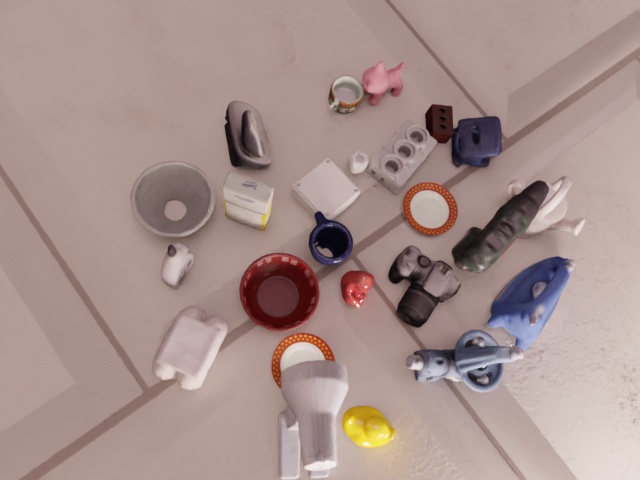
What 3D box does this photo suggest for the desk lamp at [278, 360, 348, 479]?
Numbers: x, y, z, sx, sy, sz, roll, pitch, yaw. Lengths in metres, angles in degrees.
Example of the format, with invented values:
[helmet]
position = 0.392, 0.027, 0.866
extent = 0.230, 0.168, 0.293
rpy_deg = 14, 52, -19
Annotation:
[desk lamp]
position = -0.013, 0.327, 1.028
extent = 0.118, 0.213, 0.203
rpy_deg = 1, 72, -9

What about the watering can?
[watering can]
position = 0.496, -0.076, 1.256
extent = 0.173, 0.194, 0.101
rpy_deg = 18, 70, -3

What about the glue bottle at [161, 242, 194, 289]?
[glue bottle]
position = -0.277, 0.039, 1.097
extent = 0.037, 0.173, 0.078
rpy_deg = 28, 70, 0

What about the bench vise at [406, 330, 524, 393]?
[bench vise]
position = 0.283, 0.243, 1.103
extent = 0.208, 0.219, 0.121
rpy_deg = -17, 76, -14

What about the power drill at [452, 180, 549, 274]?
[power drill]
position = 0.366, -0.013, 1.205
extent = 0.075, 0.208, 0.230
rpy_deg = 41, 71, 5

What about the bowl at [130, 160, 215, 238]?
[bowl]
position = -0.300, -0.075, 1.182
extent = 0.167, 0.074, 0.167
rpy_deg = 3, 72, -9

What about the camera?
[camera]
position = 0.207, 0.102, 1.198
extent = 0.143, 0.100, 0.137
rpy_deg = 34, 70, 3

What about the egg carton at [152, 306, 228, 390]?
[egg carton]
position = -0.250, 0.206, 1.103
extent = 0.107, 0.069, 0.150
rpy_deg = 24, 70, -1

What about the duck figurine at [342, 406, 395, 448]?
[duck figurine]
position = 0.097, 0.360, 1.104
extent = 0.104, 0.086, 0.077
rpy_deg = 23, 70, -2

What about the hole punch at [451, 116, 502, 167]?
[hole punch]
position = 0.364, -0.232, 1.338
extent = 0.101, 0.091, 0.108
rpy_deg = 5, 71, -8

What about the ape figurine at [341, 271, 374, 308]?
[ape figurine]
position = 0.082, 0.092, 1.185
extent = 0.078, 0.092, 0.076
rpy_deg = -27, 78, -17

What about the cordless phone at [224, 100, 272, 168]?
[cordless phone]
position = -0.150, -0.243, 1.204
extent = 0.094, 0.185, 0.147
rpy_deg = -13, 75, -13

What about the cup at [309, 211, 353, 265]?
[cup]
position = 0.011, 0.004, 1.199
extent = 0.092, 0.095, 0.117
rpy_deg = -21, 77, -15

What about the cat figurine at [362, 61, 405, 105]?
[cat figurine]
position = 0.144, -0.376, 1.333
extent = 0.128, 0.117, 0.067
rpy_deg = -29, 79, -17

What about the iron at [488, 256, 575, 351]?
[iron]
position = 0.477, 0.108, 1.221
extent = 0.118, 0.141, 0.259
rpy_deg = 41, 70, 5
